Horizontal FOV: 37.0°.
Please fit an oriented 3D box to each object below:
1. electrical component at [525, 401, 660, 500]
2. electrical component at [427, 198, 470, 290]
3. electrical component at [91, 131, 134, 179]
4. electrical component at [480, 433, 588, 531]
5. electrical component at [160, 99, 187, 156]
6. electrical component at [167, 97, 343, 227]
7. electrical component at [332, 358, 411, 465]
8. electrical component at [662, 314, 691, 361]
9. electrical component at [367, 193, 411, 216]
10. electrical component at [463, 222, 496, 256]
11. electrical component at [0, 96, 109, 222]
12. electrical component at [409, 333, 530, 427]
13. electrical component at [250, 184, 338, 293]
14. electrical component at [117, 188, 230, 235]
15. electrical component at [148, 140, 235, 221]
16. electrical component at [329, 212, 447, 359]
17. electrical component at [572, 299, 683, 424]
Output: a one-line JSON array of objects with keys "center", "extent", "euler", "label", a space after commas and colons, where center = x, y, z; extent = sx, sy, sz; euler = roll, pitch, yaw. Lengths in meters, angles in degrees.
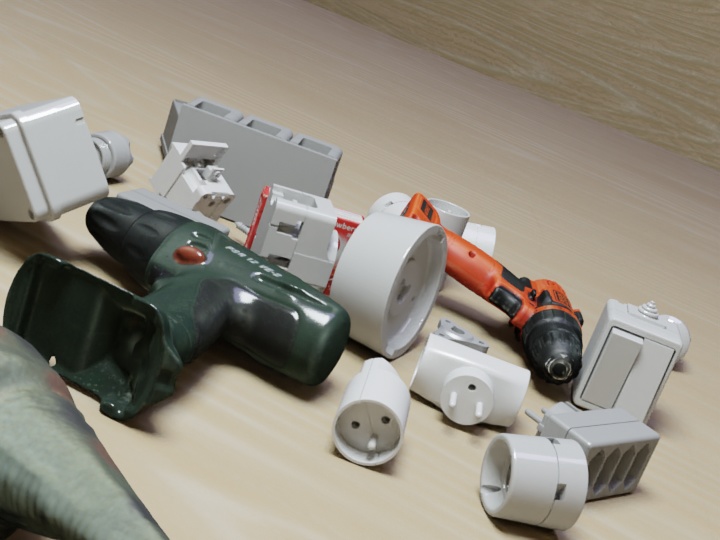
[{"center": [0.146, 0.115, 0.736], "extent": [0.083, 0.047, 0.076], "euler": [3, 25, -43], "label": "electrical component"}, {"center": [0.053, -0.029, 1.010], "extent": [0.079, 0.077, 0.043], "euler": [17, 18, -9], "label": "electrical component"}, {"center": [-0.237, -0.102, 0.969], "extent": [0.043, 0.043, 0.062], "euler": [26, 20, 17], "label": "electrical component"}, {"center": [0.104, 0.126, 0.649], "extent": [0.047, 0.055, 0.055], "euler": [11, 20, -15], "label": "electrical component"}, {"center": [-0.146, -0.126, 1.115], "extent": [0.109, 0.056, 0.108], "euler": [13, 19, -20], "label": "electrical component"}, {"center": [-0.102, -0.094, 1.013], "extent": [0.150, 0.089, 0.061], "euler": [20, 18, 0], "label": "electrical component"}, {"center": [0.010, 0.086, 0.681], "extent": [0.043, 0.043, 0.081], "euler": [21, 18, 2], "label": "electrical component"}, {"center": [0.302, 0.066, 1.053], "extent": [0.048, 0.048, 0.062], "euler": [27, 12, 22], "label": "electrical component"}, {"center": [0.041, -0.043, 1.076], "extent": [0.055, 0.055, 0.047], "euler": [10, 24, -29], "label": "electrical component"}, {"center": [0.106, -0.022, 1.085], "extent": [0.047, 0.055, 0.055], "euler": [15, 18, -5], "label": "electrical component"}, {"center": [-0.239, -0.077, 0.773], "extent": [0.057, 0.078, 0.113], "euler": [-28, 20, -35], "label": "electrical component"}, {"center": [0.076, 0.084, 0.756], "extent": [0.077, 0.044, 0.079], "euler": [21, 18, 2], "label": "electrical component"}, {"center": [-0.052, -0.012, 0.826], "extent": [0.056, 0.089, 0.050], "euler": [15, 19, -15], "label": "electrical component"}, {"center": [-0.143, -0.028, 0.846], "extent": [0.083, 0.047, 0.076], "euler": [25, 18, 14], "label": "electrical component"}, {"center": [-0.146, -0.072, 0.940], "extent": [0.042, 0.081, 0.063], "euler": [-1, 50, -49], "label": "electrical component"}, {"center": [0.016, 0.007, 0.824], "extent": [0.060, 0.108, 0.108], "euler": [21, 17, 22], "label": "electrical component"}, {"center": [0.216, 0.070, 0.861], "extent": [0.062, 0.096, 0.061], "euler": [22, 18, 5], "label": "electrical component"}]
